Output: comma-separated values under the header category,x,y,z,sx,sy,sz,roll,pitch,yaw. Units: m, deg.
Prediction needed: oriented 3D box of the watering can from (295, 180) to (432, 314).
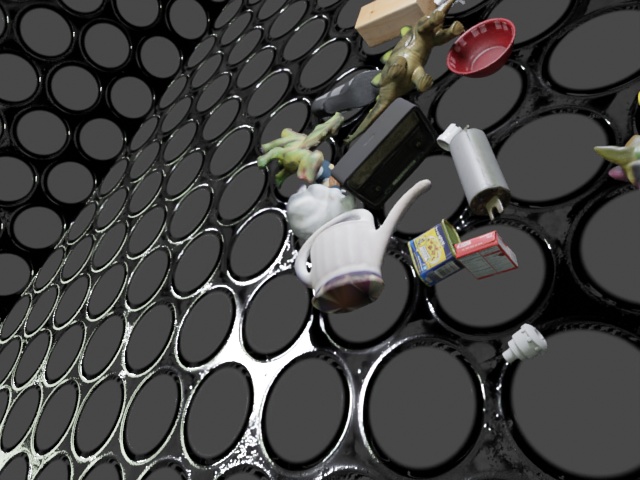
category,x,y,z,sx,sy,sz,roll,pitch,yaw
watering can,0.085,0.019,1.049,0.344,0.102,0.230,-28,45,26

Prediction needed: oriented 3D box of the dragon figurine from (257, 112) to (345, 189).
category,x,y,z,sx,sy,sz,roll,pitch,yaw
dragon figurine,-0.034,-0.264,1.386,0.241,0.120,0.420,-23,32,22

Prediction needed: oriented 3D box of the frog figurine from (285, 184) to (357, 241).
category,x,y,z,sx,sy,sz,roll,pitch,yaw
frog figurine,0.004,-0.060,1.190,0.160,0.123,0.136,10,101,39
